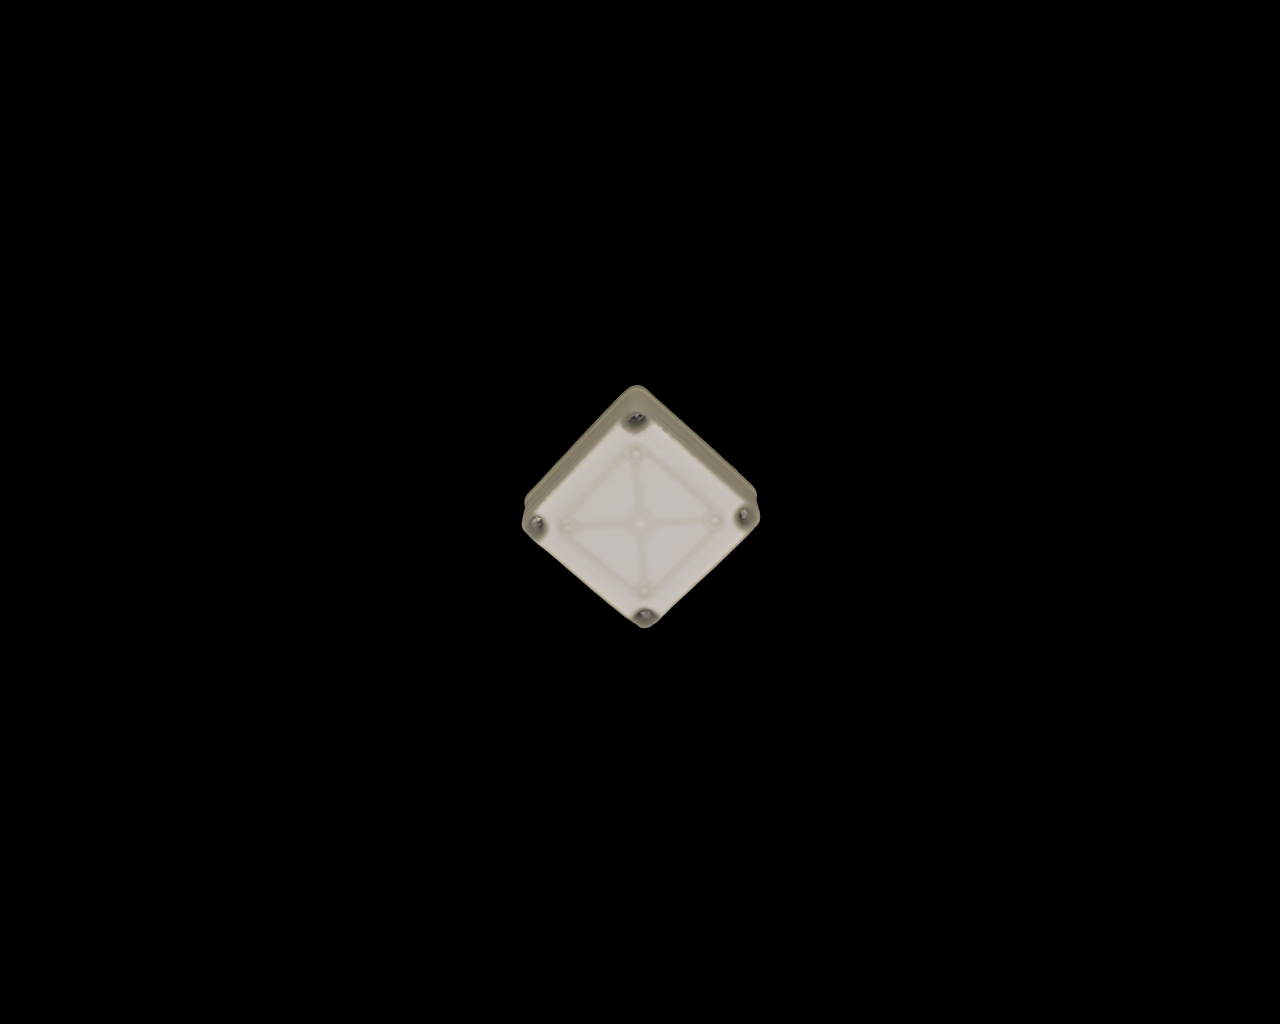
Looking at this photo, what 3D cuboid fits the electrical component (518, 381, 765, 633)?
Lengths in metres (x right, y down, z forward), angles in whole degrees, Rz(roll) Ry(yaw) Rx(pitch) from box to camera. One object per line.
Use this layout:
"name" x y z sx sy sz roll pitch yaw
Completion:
"electrical component" 0.001 -0.003 0.650 0.108 0.108 0.056 41 16 -14
